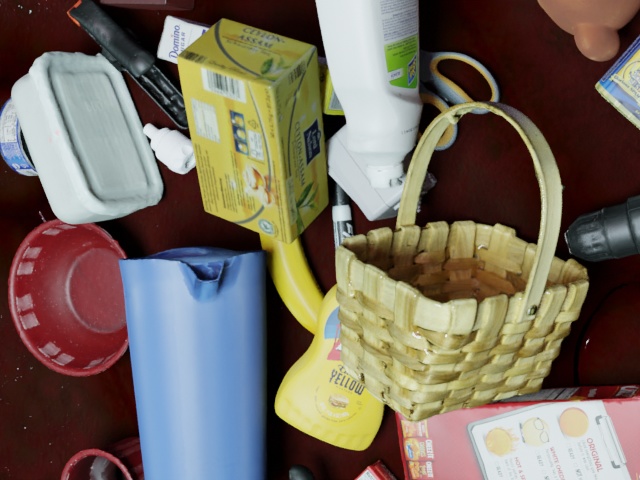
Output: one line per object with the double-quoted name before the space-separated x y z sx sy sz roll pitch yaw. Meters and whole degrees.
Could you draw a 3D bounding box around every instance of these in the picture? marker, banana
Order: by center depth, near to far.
"marker" 0.022 0.000 0.979 0.020 0.020 0.121 -4 93 25
"banana" -0.023 -0.002 0.990 0.070 0.037 0.198 -3 93 26

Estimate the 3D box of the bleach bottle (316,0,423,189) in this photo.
"bleach bottle" 0.038 -0.162 0.834 0.068 0.102 0.251 8 112 35

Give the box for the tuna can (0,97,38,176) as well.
"tuna can" -0.285 -0.107 1.078 0.034 0.086 0.086 0 95 27

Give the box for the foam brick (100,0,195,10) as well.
"foam brick" -0.165 -0.250 1.027 0.078 0.051 0.053 5 97 25

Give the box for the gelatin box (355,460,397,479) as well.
"gelatin box" 0.047 0.259 0.984 0.073 0.030 0.089 47 110 15

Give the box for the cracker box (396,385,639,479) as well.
"cracker box" 0.182 0.209 0.894 0.214 0.072 0.164 -7 92 25

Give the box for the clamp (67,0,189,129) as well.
"clamp" -0.182 -0.175 1.031 0.039 0.120 0.172 -38 54 -7

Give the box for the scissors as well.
"scissors" 0.064 -0.153 0.947 0.202 0.016 0.096 31 107 20

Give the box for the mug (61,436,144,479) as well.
"mug" -0.188 0.244 1.065 0.117 0.081 0.093 -10 91 26

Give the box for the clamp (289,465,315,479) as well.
"clamp" -0.004 0.316 0.944 0.210 0.036 0.165 39 107 35

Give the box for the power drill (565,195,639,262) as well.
"power drill" 0.299 0.047 0.830 0.185 0.057 0.187 -15 88 25

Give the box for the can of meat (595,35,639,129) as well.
"can of meat" 0.278 -0.120 0.826 0.102 0.057 0.084 46 113 15

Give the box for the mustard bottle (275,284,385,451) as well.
"mustard bottle" 0.039 0.089 0.951 0.096 0.058 0.192 25 105 -5

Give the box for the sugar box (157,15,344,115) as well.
"sugar box" -0.048 -0.155 0.958 0.176 0.093 0.048 19 101 23

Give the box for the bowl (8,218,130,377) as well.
"bowl" -0.237 0.055 1.086 0.162 0.055 0.162 2 96 25

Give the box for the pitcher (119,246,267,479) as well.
"pitcher" -0.110 0.127 0.974 0.145 0.149 0.243 -2 92 29
